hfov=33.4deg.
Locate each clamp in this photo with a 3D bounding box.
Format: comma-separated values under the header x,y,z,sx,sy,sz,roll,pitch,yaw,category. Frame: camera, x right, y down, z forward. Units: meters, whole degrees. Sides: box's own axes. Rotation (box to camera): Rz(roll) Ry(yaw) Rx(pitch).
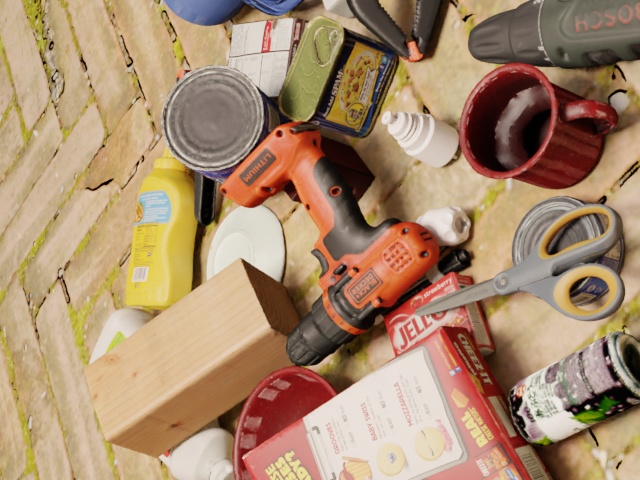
x,y,z,sx,sy,sz,roll,pitch,yaw,category
-0.122,-0.103,1.174,0.120,0.039,0.171,-35,74,27,clamp
0.071,-0.273,0.997,0.164,0.036,0.210,-22,94,4,clamp

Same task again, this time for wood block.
x,y,z,sx,sy,sz,roll,pitch,yaw,category
-0.122,0.121,1.069,0.206,0.090,0.090,-35,55,13,wood block

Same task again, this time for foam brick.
x,y,z,sx,sy,sz,roll,pitch,yaw,category
0.002,-0.066,1.035,0.053,0.078,0.051,-53,47,24,foam brick

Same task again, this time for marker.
x,y,z,sx,sy,sz,roll,pitch,yaw,category
0.088,0.042,0.963,0.121,0.020,0.020,-37,56,35,marker

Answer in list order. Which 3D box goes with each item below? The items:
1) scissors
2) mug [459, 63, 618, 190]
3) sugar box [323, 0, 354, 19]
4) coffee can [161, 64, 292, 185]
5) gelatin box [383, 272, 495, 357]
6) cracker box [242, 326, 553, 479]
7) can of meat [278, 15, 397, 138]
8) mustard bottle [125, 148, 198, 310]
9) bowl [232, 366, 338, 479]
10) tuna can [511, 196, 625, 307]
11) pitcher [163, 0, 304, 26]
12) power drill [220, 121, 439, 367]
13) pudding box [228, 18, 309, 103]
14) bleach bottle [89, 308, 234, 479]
x,y,z,sx,sy,sz,roll,pitch,yaw,category
0.159,0.047,0.838,0.202,0.016,0.096,-40,55,33,scissors
0.181,-0.089,0.849,0.117,0.081,0.093,-15,70,44,mug
0.024,-0.323,1.095,0.093,0.048,0.176,-39,58,36,sugar box
-0.084,-0.105,1.057,0.103,0.140,0.103,-2,82,13,coffee can
0.102,0.081,0.932,0.089,0.030,0.073,-36,57,35,gelatin box
0.065,0.194,0.868,0.214,0.072,0.164,-37,69,20,cracker box
0.019,-0.155,1.033,0.058,0.083,0.102,33,105,45,can of meat
-0.178,-0.017,1.226,0.096,0.058,0.191,-4,78,52,mustard bottle
-0.011,0.201,1.004,0.162,0.055,0.162,-13,72,44,bowl
0.195,0.009,0.848,0.086,0.033,0.086,-13,72,44,tuna can
-0.086,-0.311,1.114,0.243,0.144,0.149,147,129,-63,pitcher
-0.006,0.001,0.967,0.185,0.057,0.188,-44,78,26,power drill
-0.054,-0.190,1.152,0.114,0.039,0.090,6,88,49,pudding box
-0.161,0.180,1.164,0.251,0.067,0.103,38,107,41,bleach bottle
